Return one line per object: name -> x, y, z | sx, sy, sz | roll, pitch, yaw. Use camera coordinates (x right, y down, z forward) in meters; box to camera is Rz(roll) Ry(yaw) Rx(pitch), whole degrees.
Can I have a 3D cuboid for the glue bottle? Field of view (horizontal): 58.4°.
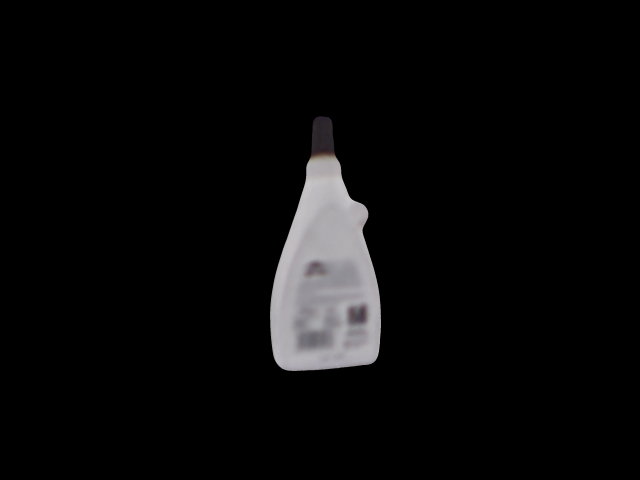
glue bottle -> 0.004, 0.001, 0.400 | 0.078, 0.173, 0.037 | -1, 5, -15
